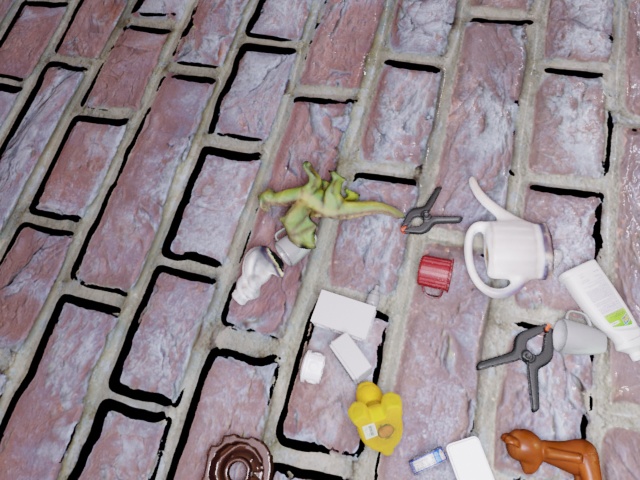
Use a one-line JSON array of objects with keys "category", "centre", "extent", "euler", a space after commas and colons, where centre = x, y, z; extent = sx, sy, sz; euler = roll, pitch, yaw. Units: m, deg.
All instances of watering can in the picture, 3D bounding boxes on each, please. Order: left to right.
[{"category": "watering can", "centre": [0.495, -0.014, 1.359], "extent": [0.224, 0.102, 0.354], "euler": [2, 67, 8]}]

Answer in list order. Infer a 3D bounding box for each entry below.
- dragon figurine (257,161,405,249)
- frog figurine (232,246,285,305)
[{"category": "dragon figurine", "centre": [0.004, -0.072, 1.437], "extent": [0.413, 0.120, 0.246], "euler": [26, 68, 20]}, {"category": "frog figurine", "centre": [-0.184, 0.094, 1.412], "extent": [0.159, 0.120, 0.140], "euler": [-33, 34, 4]}]
